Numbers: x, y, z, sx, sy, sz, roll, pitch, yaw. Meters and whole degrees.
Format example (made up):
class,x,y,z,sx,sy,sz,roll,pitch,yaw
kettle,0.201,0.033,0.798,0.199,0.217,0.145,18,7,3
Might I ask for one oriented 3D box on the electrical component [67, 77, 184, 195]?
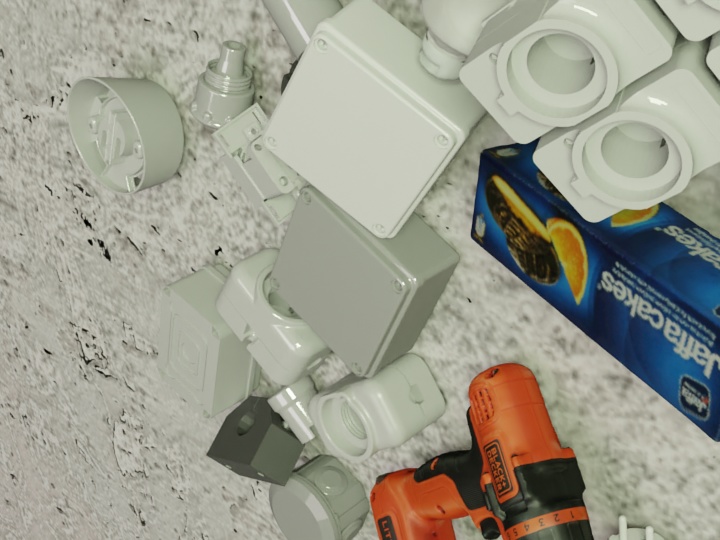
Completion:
class,x,y,z,sx,sy,sz,roll,pitch,yaw
electrical component,-0.195,-0.112,0.886,0.099,0.064,0.099,12,109,37

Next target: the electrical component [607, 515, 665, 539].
class,x,y,z,sx,sy,sz,roll,pitch,yaw
electrical component,0.175,0.189,0.677,0.066,0.047,0.076,15,122,42

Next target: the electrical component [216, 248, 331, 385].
class,x,y,z,sx,sy,sz,roll,pitch,yaw
electrical component,-0.062,0.033,0.839,0.095,0.054,0.059,50,140,14

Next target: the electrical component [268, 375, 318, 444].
class,x,y,z,sx,sy,sz,roll,pitch,yaw
electrical component,-0.047,0.114,0.883,0.046,0.040,0.040,55,141,1

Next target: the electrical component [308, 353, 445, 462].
class,x,y,z,sx,sy,sz,roll,pitch,yaw
electrical component,0.008,0.104,0.799,0.095,0.059,0.053,-24,93,51

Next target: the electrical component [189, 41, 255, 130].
class,x,y,z,sx,sy,sz,roll,pitch,yaw
electrical component,-0.097,-0.136,0.787,0.048,0.048,0.062,37,128,28

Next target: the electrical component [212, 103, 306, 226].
class,x,y,z,sx,sy,sz,roll,pitch,yaw
electrical component,-0.062,-0.077,0.766,0.081,0.042,0.064,55,157,-12

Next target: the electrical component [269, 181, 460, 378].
class,x,y,z,sx,sy,sz,roll,pitch,yaw
electrical component,0.000,0.000,0.749,0.109,0.056,0.108,45,138,20

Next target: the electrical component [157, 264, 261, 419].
class,x,y,z,sx,sy,sz,roll,pitch,yaw
electrical component,-0.126,0.060,0.923,0.078,0.057,0.113,37,135,27

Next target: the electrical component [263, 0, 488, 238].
class,x,y,z,sx,sy,sz,roll,pitch,yaw
electrical component,0.009,-0.093,0.668,0.109,0.056,0.108,39,138,3

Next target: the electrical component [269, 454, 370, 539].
class,x,y,z,sx,sy,sz,roll,pitch,yaw
electrical component,-0.035,0.201,0.911,0.080,0.051,0.080,26,129,36

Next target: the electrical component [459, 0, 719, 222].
class,x,y,z,sx,sy,sz,roll,pitch,yaw
electrical component,0.147,-0.104,0.470,0.105,0.060,0.186,45,134,-17

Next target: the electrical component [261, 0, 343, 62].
class,x,y,z,sx,sy,sz,roll,pitch,yaw
electrical component,-0.042,-0.181,0.699,0.043,0.043,0.081,-34,85,51
